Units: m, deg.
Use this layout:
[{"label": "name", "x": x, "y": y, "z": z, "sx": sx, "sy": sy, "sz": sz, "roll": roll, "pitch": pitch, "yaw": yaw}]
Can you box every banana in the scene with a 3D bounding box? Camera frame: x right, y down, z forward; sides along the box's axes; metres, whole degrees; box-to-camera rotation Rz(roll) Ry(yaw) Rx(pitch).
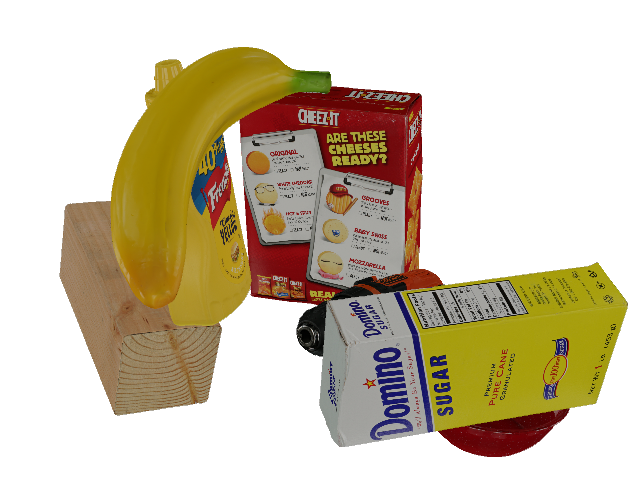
[{"label": "banana", "x": -0.060, "y": -0.047, "z": 0.529, "sx": 0.070, "sy": 0.037, "sz": 0.197, "roll": 17, "pitch": 46, "yaw": 15}]

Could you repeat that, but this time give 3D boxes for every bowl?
[{"label": "bowl", "x": 0.173, "y": 0.175, "z": 1.103, "sx": 0.162, "sy": 0.055, "sz": 0.162, "roll": 3, "pitch": 24, "yaw": -2}]

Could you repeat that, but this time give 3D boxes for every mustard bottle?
[{"label": "mustard bottle", "x": -0.096, "y": -0.039, "z": 0.793, "sx": 0.058, "sy": 0.191, "sz": 0.096, "roll": -1, "pitch": 25, "yaw": 17}]

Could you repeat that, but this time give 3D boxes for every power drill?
[{"label": "power drill", "x": 0.097, "y": 0.067, "z": 0.865, "sx": 0.188, "sy": 0.057, "sz": 0.184, "roll": 9, "pitch": 17, "yaw": 37}]

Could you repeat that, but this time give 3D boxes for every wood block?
[{"label": "wood block", "x": -0.173, "y": 0.055, "z": 0.994, "sx": 0.090, "sy": 0.091, "sz": 0.206, "roll": -4, "pitch": 36, "yaw": -27}]

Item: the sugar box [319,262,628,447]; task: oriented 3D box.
[{"label": "sugar box", "x": 0.090, "y": 0.070, "z": 0.650, "sx": 0.176, "sy": 0.093, "sz": 0.048, "roll": -9, "pitch": 41, "yaw": -14}]

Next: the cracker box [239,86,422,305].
[{"label": "cracker box", "x": 0.013, "y": -0.040, "z": 1.037, "sx": 0.164, "sy": 0.214, "sz": 0.072, "roll": 7, "pitch": 29, "yaw": 16}]
